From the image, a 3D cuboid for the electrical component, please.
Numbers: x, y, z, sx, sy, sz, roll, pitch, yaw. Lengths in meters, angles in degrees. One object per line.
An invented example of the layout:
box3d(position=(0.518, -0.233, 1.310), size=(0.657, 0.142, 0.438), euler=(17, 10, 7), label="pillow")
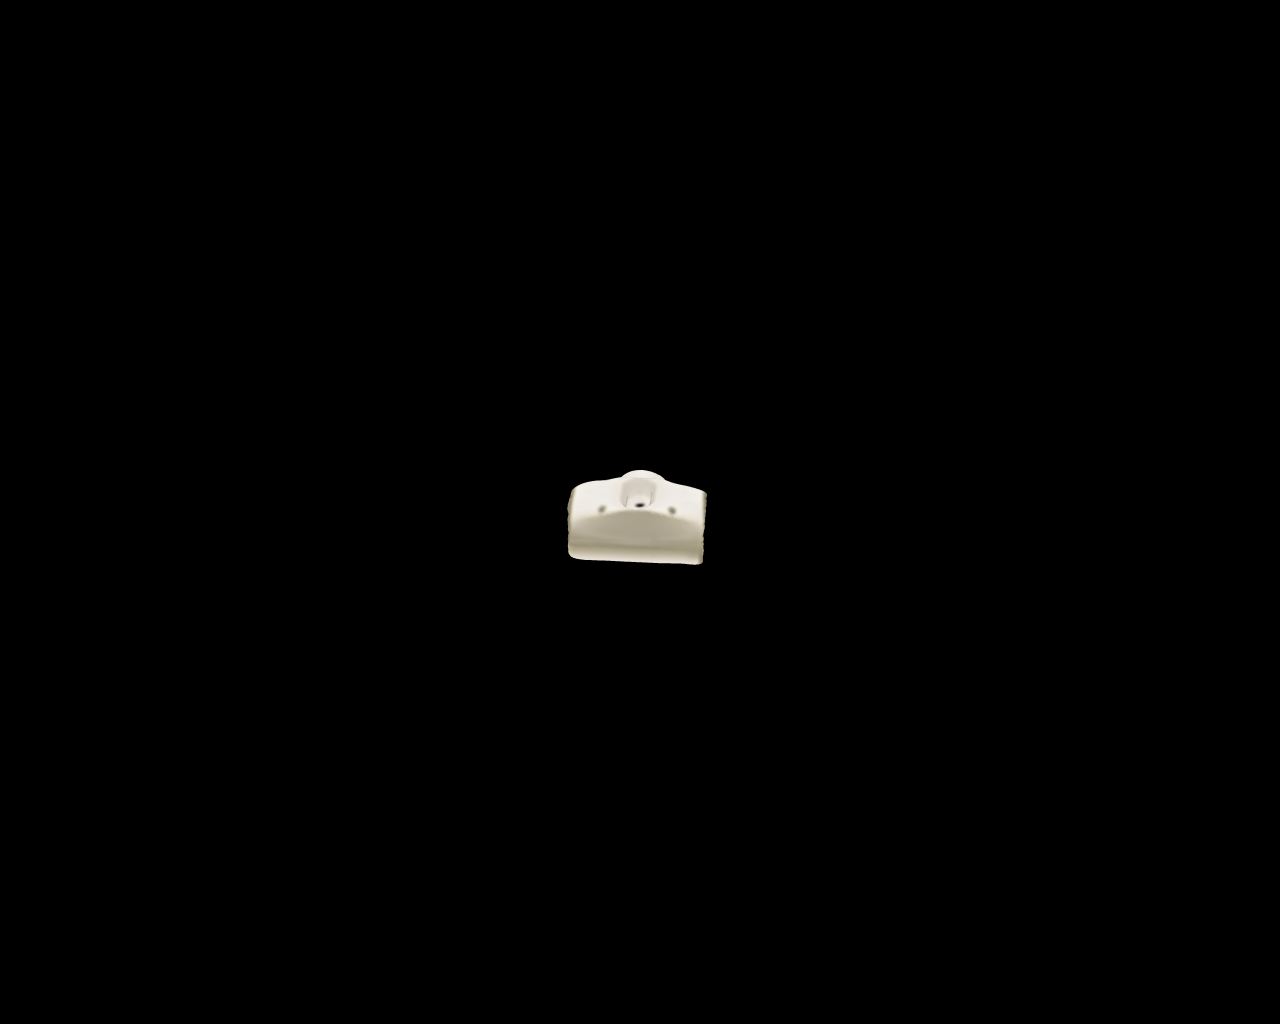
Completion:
box3d(position=(0.001, -0.003, 0.650), size=(0.077, 0.043, 0.079), euler=(3, 32, 5), label="electrical component")
